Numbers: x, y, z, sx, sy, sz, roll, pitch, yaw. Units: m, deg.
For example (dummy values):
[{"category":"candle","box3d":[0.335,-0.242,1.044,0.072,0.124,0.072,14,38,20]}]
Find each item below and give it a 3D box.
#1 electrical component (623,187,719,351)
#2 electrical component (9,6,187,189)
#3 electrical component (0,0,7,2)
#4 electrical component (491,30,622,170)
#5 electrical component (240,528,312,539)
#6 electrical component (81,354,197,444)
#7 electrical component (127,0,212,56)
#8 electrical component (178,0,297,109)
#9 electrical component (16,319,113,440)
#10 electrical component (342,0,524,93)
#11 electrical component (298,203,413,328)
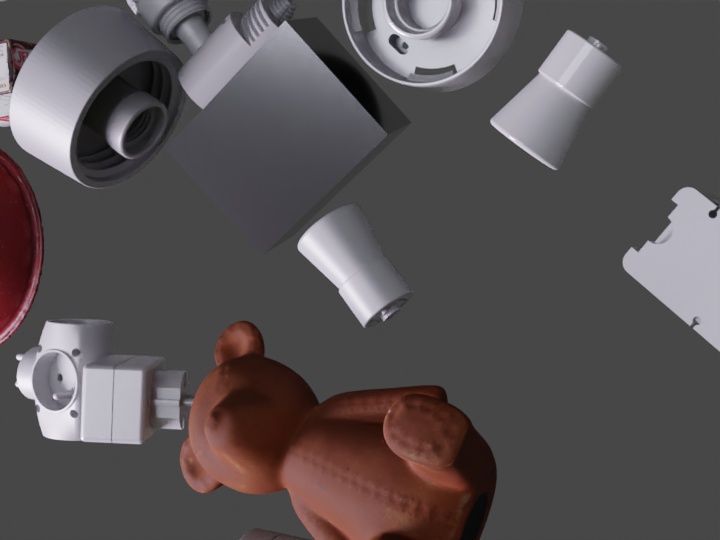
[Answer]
[{"category":"electrical component","box3d":[0.179,0.007,0.507,0.089,0.056,0.050,44,110,22]},{"category":"electrical component","box3d":[-0.155,-0.101,0.669,0.060,0.108,0.108,36,107,19]},{"category":"electrical component","box3d":[-0.232,-0.238,0.747,0.077,0.044,0.079,-19,71,24]},{"category":"electrical component","box3d":[0.104,-0.091,0.559,0.044,0.044,0.065,42,104,23]},{"category":"electrical component","box3d":[-0.045,0.183,0.635,0.047,0.055,0.055,1,90,26]},{"category":"electrical component","box3d":[-0.130,0.081,0.682,0.077,0.065,0.047,2,91,1]},{"category":"electrical component","box3d":[-0.114,-0.163,0.680,0.048,0.048,0.062,-39,80,24]},{"category":"electrical component","box3d":[-0.068,-0.134,0.654,0.081,0.043,0.043,-42,71,23]},{"category":"electrical component","box3d":[-0.205,0.072,0.731,0.079,0.044,0.077,3,92,29]},{"category":"electrical component","box3d":[0.040,-0.148,0.595,0.099,0.064,0.099,4,101,19]},{"category":"electrical component","box3d":[0.000,0.000,0.618,0.044,0.044,0.065,-41,76,23]}]
